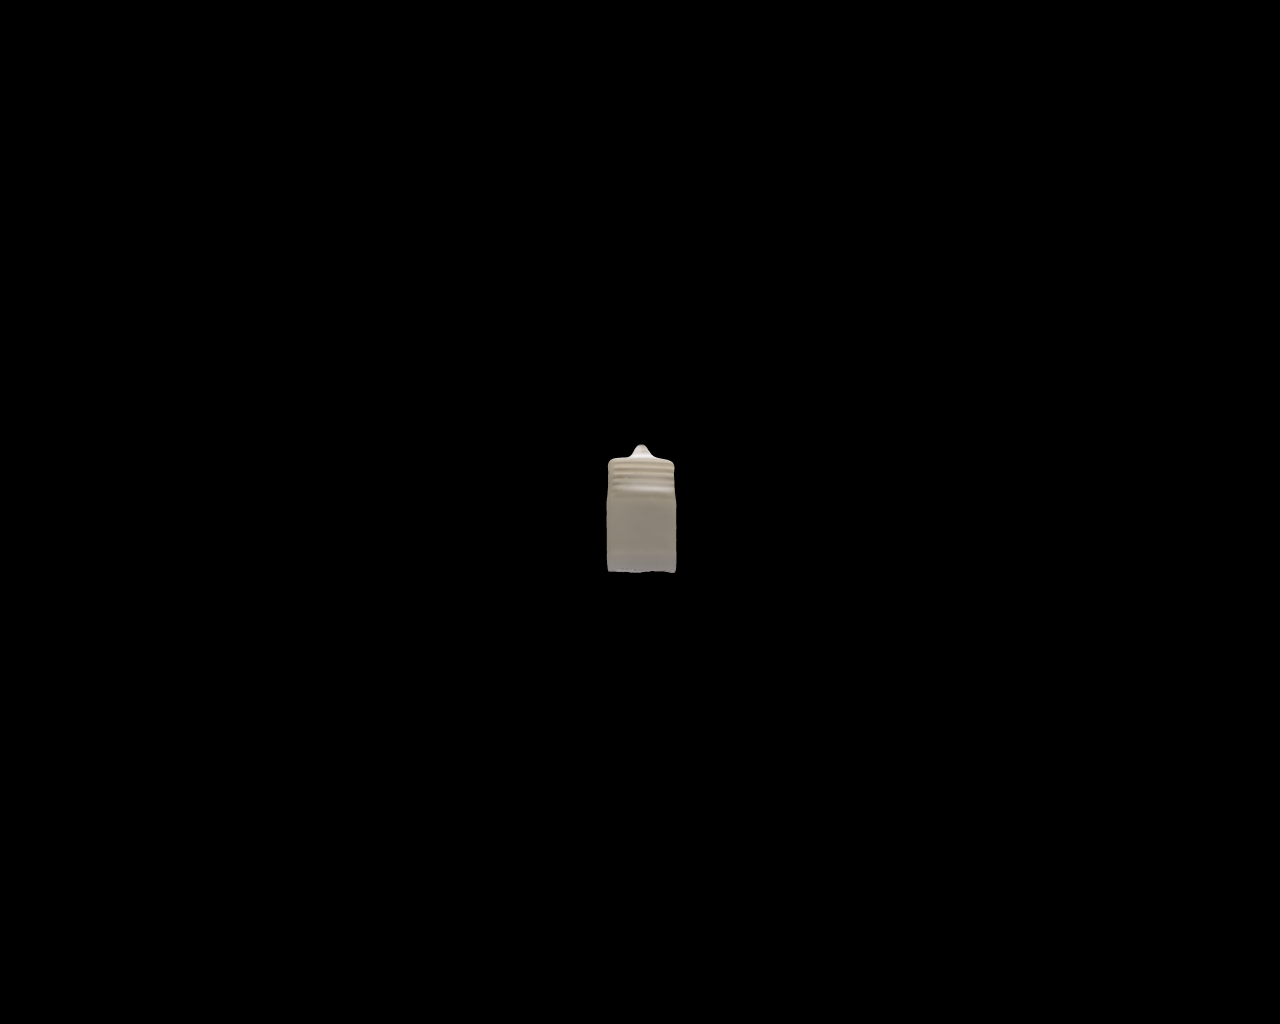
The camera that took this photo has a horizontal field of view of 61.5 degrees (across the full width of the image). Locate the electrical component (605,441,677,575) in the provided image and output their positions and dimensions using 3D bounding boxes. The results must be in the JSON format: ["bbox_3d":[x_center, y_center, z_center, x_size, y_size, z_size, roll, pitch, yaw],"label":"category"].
[{"bbox_3d":[0.001,-0.003,0.650,0.043,0.081,0.043,0,-5,0],"label":"electrical component"}]
